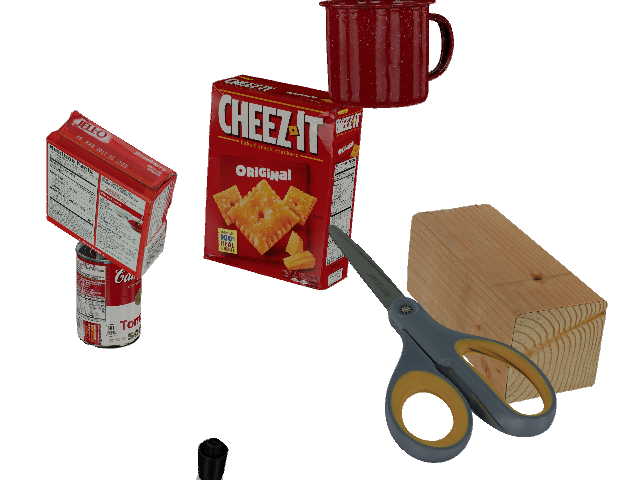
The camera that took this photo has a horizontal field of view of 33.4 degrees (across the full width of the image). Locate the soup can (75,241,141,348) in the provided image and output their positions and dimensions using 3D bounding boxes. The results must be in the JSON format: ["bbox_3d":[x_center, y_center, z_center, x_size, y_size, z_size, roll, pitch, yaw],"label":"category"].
[{"bbox_3d":[-0.221,0.053,1.115,0.068,0.102,0.068,4,22,-2],"label":"soup can"}]

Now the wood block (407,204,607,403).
[{"bbox_3d":[0.164,0.051,0.990,0.090,0.090,0.206,-8,28,-18],"label":"wood block"}]

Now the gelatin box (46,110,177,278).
[{"bbox_3d":[-0.128,-0.027,0.644,0.073,0.030,0.089,31,-35,7],"label":"gelatin box"}]

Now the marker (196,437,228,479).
[{"bbox_3d":[-0.074,0.177,0.694,0.020,0.121,0.020,7,31,-4],"label":"marker"}]

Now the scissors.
[{"bbox_3d":[0.039,0.056,0.598,0.096,0.016,0.202,-32,46,-28],"label":"scissors"}]

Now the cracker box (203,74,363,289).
[{"bbox_3d":[-0.046,-0.066,1.208,0.164,0.214,0.072,15,23,26],"label":"cracker box"}]

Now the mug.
[{"bbox_3d":[0.057,-0.154,0.865,0.117,0.081,0.093,-10,17,-27],"label":"mug"}]
